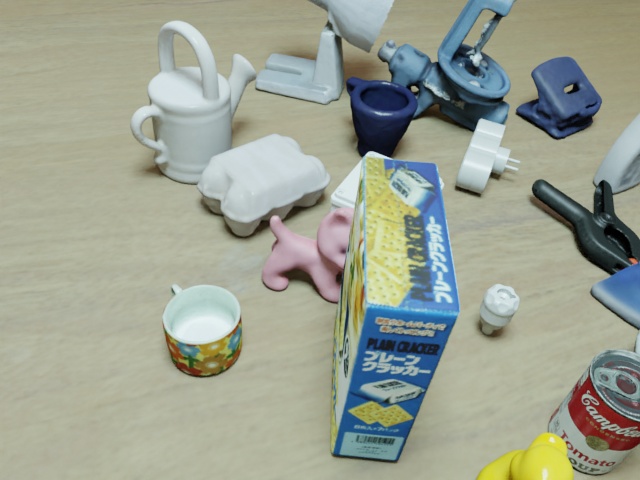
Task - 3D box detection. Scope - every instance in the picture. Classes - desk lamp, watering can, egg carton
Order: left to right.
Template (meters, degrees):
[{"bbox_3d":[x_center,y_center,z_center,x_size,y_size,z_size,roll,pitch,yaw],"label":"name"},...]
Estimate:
[{"bbox_3d":[-0.156,-0.179,0.712,0.100,0.194,0.173,19,46,12],"label":"watering can"},{"bbox_3d":[-0.068,-0.071,0.704,0.151,0.069,0.107,-29,55,-31],"label":"egg carton"},{"bbox_3d":[0.011,-0.321,0.863,0.203,0.213,0.118,12,45,5],"label":"desk lamp"}]

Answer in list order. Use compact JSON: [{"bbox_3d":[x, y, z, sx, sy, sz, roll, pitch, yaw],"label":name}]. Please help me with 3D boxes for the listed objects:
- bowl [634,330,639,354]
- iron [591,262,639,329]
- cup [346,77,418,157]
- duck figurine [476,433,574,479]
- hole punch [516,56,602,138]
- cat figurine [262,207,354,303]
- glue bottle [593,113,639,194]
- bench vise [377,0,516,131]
[{"bbox_3d":[0.369,0.148,0.539,0.167,0.075,0.167,4,45,-4],"label":"bowl"},{"bbox_3d":[0.441,0.052,0.598,0.258,0.141,0.119,18,46,10],"label":"iron"},{"bbox_3d":[0.074,-0.167,0.802,0.092,0.095,0.117,-28,55,-31],"label":"cup"},{"bbox_3d":[0.167,0.200,0.452,0.077,0.086,0.105,27,48,19],"label":"duck figurine"},{"bbox_3d":[0.388,-0.229,0.908,0.109,0.091,0.100,-24,53,-28],"label":"hole punch"},{"bbox_3d":[0.006,0.002,0.606,0.127,0.118,0.067,10,45,3],"label":"cat figurine"},{"bbox_3d":[0.435,-0.142,0.769,0.078,0.173,0.037,-17,50,-23],"label":"glue bottle"},{"bbox_3d":[0.191,-0.266,0.828,0.207,0.220,0.121,5,45,-2],"label":"bench vise"}]
